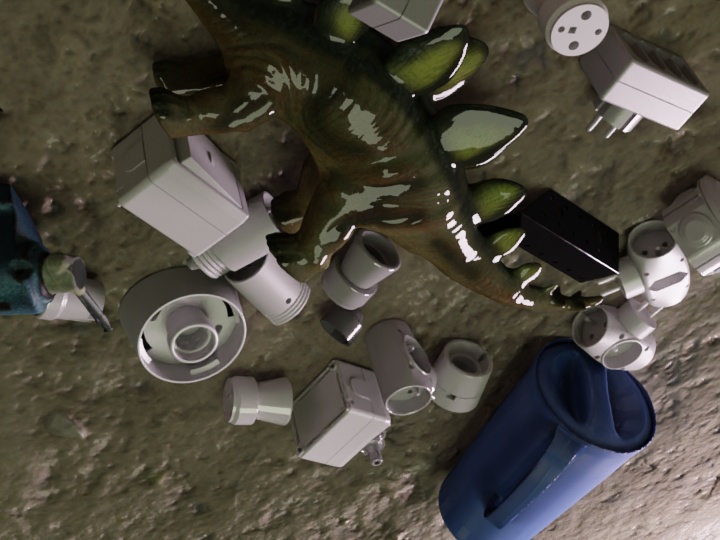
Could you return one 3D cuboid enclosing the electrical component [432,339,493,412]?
[{"bbox_3d":[0.095,0.099,1.019,0.055,0.055,0.047,4,131,-22],"label":"electrical component"}]

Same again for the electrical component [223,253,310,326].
[{"bbox_3d":[-0.072,0.013,0.877,0.043,0.043,0.081,-28,137,12],"label":"electrical component"}]

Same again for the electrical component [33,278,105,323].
[{"bbox_3d":[-0.227,0.021,0.838,0.046,0.040,0.040,13,131,-36],"label":"electrical component"}]

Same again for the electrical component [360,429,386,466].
[{"bbox_3d":[0.010,0.163,1.053,0.035,0.061,0.035,-10,138,-9],"label":"electrical component"}]

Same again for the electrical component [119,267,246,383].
[{"bbox_3d":[-0.145,0.043,0.889,0.099,0.064,0.099,-12,127,-17],"label":"electrical component"}]

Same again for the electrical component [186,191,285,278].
[{"bbox_3d":[-0.098,-0.023,0.830,0.081,0.043,0.043,-28,137,12],"label":"electrical component"}]

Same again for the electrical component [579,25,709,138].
[{"bbox_3d":[0.202,-0.130,0.811,0.083,0.047,0.075,15,130,-31],"label":"electrical component"}]

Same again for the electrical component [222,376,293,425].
[{"bbox_3d":[-0.094,0.119,0.984,0.055,0.045,0.045,4,134,-22],"label":"electrical component"}]

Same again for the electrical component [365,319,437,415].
[{"bbox_3d":[0.045,0.095,0.979,0.044,0.077,0.079,-34,137,18],"label":"electrical component"}]

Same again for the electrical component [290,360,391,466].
[{"bbox_3d":[-0.022,0.141,1.019,0.061,0.061,0.096,21,126,-35],"label":"electrical component"}]

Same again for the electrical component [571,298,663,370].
[{"bbox_3d":[0.257,0.054,1.031,0.077,0.044,0.079,24,123,-35],"label":"electrical component"}]

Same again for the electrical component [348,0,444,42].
[{"bbox_3d":[0.017,-0.188,0.619,0.076,0.047,0.083,27,87,-19],"label":"electrical component"}]

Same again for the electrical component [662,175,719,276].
[{"bbox_3d":[0.302,-0.037,0.923,0.051,0.080,0.080,-37,135,29],"label":"electrical component"}]

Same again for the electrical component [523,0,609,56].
[{"bbox_3d":[0.140,-0.178,0.732,0.045,0.055,0.045,-9,138,-9],"label":"electrical component"}]

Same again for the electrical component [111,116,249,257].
[{"bbox_3d":[-0.121,-0.060,0.768,0.061,0.061,0.096,-34,136,18],"label":"electrical component"}]

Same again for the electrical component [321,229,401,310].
[{"bbox_3d":[0.000,0.000,0.886,0.045,0.045,0.055,20,127,-34],"label":"electrical component"}]

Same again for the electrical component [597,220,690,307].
[{"bbox_3d":[0.253,0.002,0.974,0.079,0.043,0.077,-23,138,7],"label":"electrical component"}]
